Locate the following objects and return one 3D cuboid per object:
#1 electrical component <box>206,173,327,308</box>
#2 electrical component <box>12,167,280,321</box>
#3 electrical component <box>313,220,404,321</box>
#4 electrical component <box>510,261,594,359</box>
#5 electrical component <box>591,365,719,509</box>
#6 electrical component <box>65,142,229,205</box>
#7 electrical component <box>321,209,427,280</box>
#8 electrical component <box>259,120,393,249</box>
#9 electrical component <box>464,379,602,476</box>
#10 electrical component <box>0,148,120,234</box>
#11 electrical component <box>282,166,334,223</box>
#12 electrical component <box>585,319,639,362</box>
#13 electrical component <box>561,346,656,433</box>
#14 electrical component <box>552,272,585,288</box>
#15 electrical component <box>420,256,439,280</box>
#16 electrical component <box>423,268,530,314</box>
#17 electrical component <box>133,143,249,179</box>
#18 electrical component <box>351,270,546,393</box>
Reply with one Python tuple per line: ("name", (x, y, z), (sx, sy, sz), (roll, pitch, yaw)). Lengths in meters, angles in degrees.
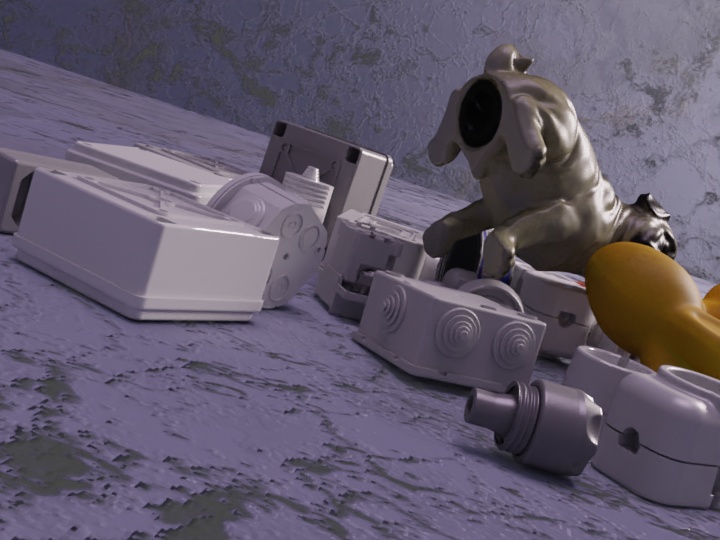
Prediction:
("electrical component", (-0.065, -0.019, 0.701), (0.051, 0.080, 0.080), (30, 14, 34))
("electrical component", (-0.123, -0.014, 0.624), (0.109, 0.056, 0.109), (23, 10, 31))
("electrical component", (0.000, 0.000, 0.768), (0.042, 0.063, 0.081), (14, 10, -21))
("electrical component", (0.147, 0.034, 0.866), (0.054, 0.059, 0.095), (16, 9, -13))
("electrical component", (0.177, 0.088, 0.573), (0.095, 0.059, 0.054), (12, 10, -35))
("electrical component", (-0.155, -0.053, 0.812), (0.109, 0.056, 0.109), (20, 8, 13))
("electrical component", (0.014, -0.008, 0.870), (0.078, 0.057, 0.113), (18, 8, 4))
("electrical component", (-0.039, -0.069, 0.979), (0.109, 0.108, 0.056), (24, 8, 35))
("electrical component", (0.083, 0.074, 0.525), (0.062, 0.043, 0.043), (16, 8, -7))
("electrical component", (-0.219, -0.054, 0.714), (0.076, 0.047, 0.083), (25, 11, 38))
("electrical component", (-0.052, -0.049, 0.920), (0.043, 0.081, 0.043), (17, 8, -3))
("electrical component", (0.212, 0.061, 0.839), (0.078, 0.058, 0.057), (14, 12, -25))
("electrical component", (0.144, 0.075, 0.633), (0.055, 0.047, 0.055), (17, 8, -3))
("electrical component", (0.192, 0.040, 0.948), (0.074, 0.052, 0.138), (14, 10, -23))
("electrical component", (0.042, -0.008, 0.971), (0.077, 0.044, 0.079), (21, 2, -4))
("electrical component", (0.083, 0.032, 0.758), (0.078, 0.058, 0.057), (16, 5, -10))
("electrical component", (-0.133, -0.065, 0.940), (0.109, 0.056, 0.109), (23, 10, 34))
("electrical component", (0.055, 0.038, 0.668), (0.100, 0.048, 0.100), (14, 5, -26))
